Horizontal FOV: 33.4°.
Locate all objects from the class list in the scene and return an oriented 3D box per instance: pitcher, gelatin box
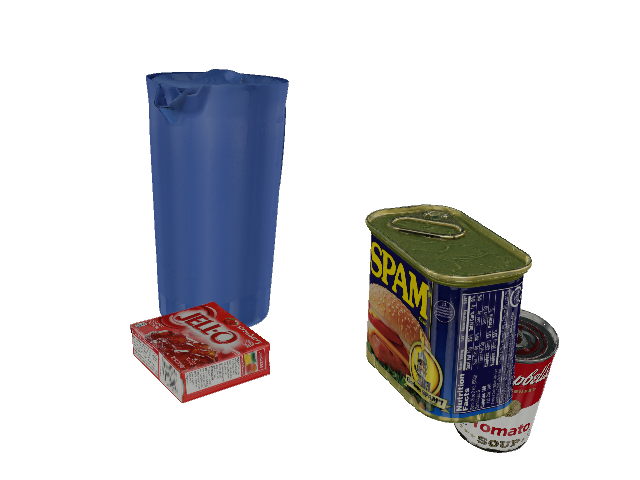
[{"bbox_3d":[-0.094,-0.043,1.031,0.149,0.243,0.145,-2,14,-15],"label":"pitcher"},{"bbox_3d":[-0.090,0.080,0.791,0.073,0.030,0.089,-15,26,-29],"label":"gelatin box"}]

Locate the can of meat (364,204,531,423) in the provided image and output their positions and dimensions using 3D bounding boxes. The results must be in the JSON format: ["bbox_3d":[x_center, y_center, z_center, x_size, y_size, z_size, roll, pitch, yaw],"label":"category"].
[{"bbox_3d":[0.063,0.037,0.561,0.057,0.084,0.102,-7,22,-21],"label":"can of meat"}]

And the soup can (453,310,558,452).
[{"bbox_3d":[0.150,0.115,0.878,0.068,0.102,0.068,6,33,-4],"label":"soup can"}]
